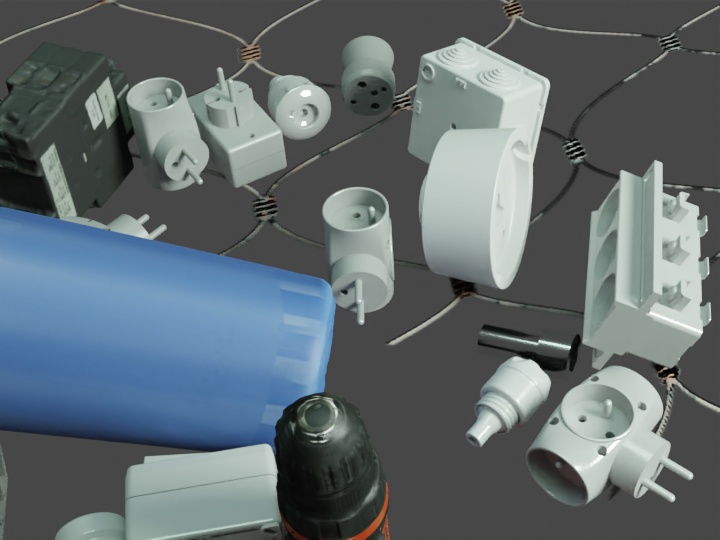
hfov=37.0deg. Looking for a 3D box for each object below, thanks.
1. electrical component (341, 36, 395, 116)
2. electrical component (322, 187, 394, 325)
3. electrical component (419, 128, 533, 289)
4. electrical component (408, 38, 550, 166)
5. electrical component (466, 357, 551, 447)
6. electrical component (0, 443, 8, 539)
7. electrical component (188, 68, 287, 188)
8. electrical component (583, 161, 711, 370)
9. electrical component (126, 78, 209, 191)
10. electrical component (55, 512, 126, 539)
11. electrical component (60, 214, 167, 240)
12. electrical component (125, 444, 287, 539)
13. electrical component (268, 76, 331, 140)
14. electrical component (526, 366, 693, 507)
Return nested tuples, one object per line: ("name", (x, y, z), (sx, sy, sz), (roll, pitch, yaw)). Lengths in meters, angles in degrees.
("electrical component", (0.007, -0.160, 0.890), (0.045, 0.045, 0.055), (-3, 45, 2))
("electrical component", (0.000, 0.000, 0.706), (0.044, 0.077, 0.079), (-3, 45, 3))
("electrical component", (0.074, -0.044, 0.726), (0.060, 0.108, 0.108), (7, 46, 21))
("electrical component", (0.084, -0.112, 0.797), (0.048, 0.099, 0.100), (-25, 47, -36))
("electrical component", (0.086, 0.082, 0.647), (0.035, 0.035, 0.061), (29, 56, 30))
("electrical component", (-0.242, 0.139, 0.603), (0.076, 0.047, 0.083), (-3, 44, -11))
("electrical component", (-0.100, -0.122, 0.839), (0.047, 0.075, 0.083), (-25, 48, -19))
("electrical component", (0.186, 0.000, 0.697), (0.063, 0.078, 0.121), (20, 46, -5))
("electrical component", (-0.140, -0.093, 0.814), (0.043, 0.077, 0.079), (-27, 49, -21))
("electrical component", (-0.142, 0.162, 0.585), (0.040, 0.040, 0.046), (-16, 51, -11))
("electrical component", (-0.173, -0.013, 0.760), (0.077, 0.043, 0.079), (29, 54, 29))
("electrical component", (-0.076, 0.135, 0.589), (0.096, 0.061, 0.061), (-9, 45, -3))
("electrical component", (-0.055, -0.138, 0.875), (0.048, 0.048, 0.062), (-21, 40, -15))
("electrical component", (0.149, 0.103, 0.612), (0.079, 0.044, 0.077), (31, 55, 31))
